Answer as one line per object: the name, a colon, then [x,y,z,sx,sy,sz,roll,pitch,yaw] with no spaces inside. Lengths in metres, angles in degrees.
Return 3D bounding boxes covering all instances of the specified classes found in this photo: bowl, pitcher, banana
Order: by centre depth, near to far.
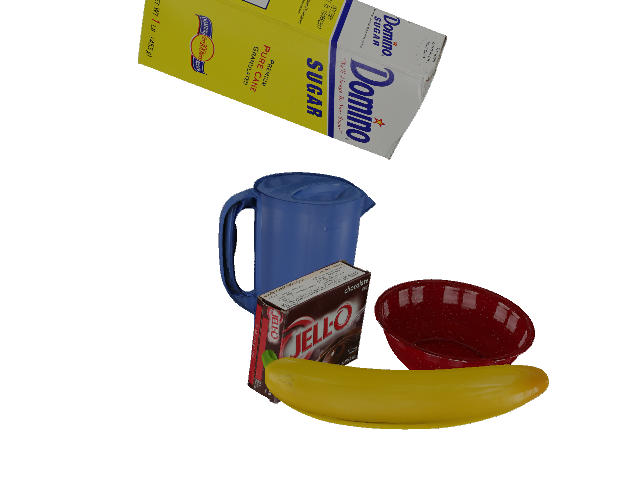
banana: [0.044,0.093,0.688,0.198,0.037,0.069,4,32,17]
bowl: [0.132,0.100,1.078,0.162,0.055,0.162,5,26,-3]
pitcher: [-0.032,0.044,1.302,0.149,0.243,0.144,14,21,25]

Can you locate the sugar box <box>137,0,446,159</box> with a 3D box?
sugar box: [-0.021,-0.117,0.658,0.176,0.048,0.093,23,-29,-2]

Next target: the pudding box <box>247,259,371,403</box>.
pudding box: [-0.009,0.075,0.906,0.039,0.090,0.113,26,32,31]
